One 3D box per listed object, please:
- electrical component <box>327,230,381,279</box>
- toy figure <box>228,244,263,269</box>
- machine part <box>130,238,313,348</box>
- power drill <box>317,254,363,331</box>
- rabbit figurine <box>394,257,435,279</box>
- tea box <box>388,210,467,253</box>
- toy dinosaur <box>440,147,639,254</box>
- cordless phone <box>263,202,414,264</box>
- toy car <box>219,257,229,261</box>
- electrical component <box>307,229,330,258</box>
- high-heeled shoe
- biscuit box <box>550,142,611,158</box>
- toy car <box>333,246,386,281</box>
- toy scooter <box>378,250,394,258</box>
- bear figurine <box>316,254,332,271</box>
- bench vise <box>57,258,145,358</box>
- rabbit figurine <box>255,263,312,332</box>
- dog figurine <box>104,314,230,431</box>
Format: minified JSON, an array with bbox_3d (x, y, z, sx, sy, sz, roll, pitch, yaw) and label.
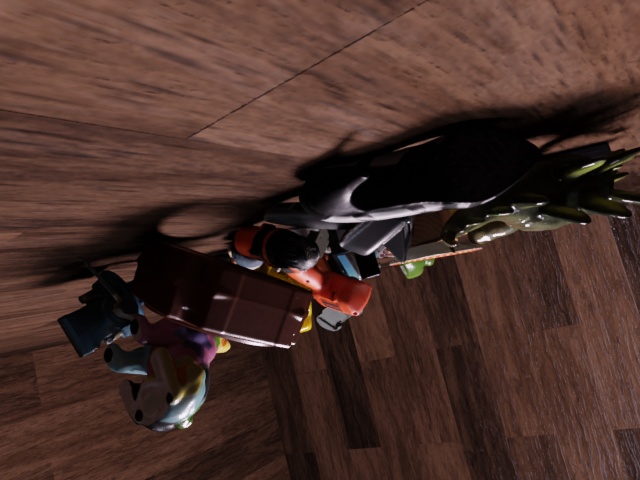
[{"bbox_3d":[0.052,-0.001,0.789,0.075,0.119,0.047,-15,175,22],"label":"electrical component"},{"bbox_3d":[-0.121,0.022,0.889,0.064,0.058,0.154,26,166,-8],"label":"toy figure"},{"bbox_3d":[-0.130,0.071,0.711,0.201,0.087,0.202,22,173,-38],"label":"machine part"},{"bbox_3d":[0.023,0.116,1.299,0.232,0.207,0.086,-36,121,20],"label":"power drill"},{"bbox_3d":[0.272,0.003,1.389,0.170,0.121,0.159,-32,166,-4],"label":"rabbit figurine"},{"bbox_3d":[0.224,-0.028,1.107,0.170,0.068,0.098,-12,173,-21],"label":"tea box"},{"bbox_3d":[0.275,-0.058,0.667,0.471,0.105,0.199,-22,-172,-32],"label":"toy dinosaur"},{"bbox_3d":[0.030,-0.036,0.693,0.184,0.088,0.146,4,-159,14],"label":"cordless phone"},{"bbox_3d":[-0.229,0.066,1.011,0.202,0.056,0.073,-8,177,-33],"label":"toy car"},{"bbox_3d":[-0.002,-0.003,0.913,0.021,0.063,0.094,32,-169,34],"label":"electrical component"},{"bbox_3d":[0.104,-0.063,0.590,0.249,0.086,0.145,-7,174,-19],"label":"high-heeled shoe"},{"bbox_3d":[0.367,-0.100,0.861,0.203,0.062,0.059,-13,174,-7],"label":"biscuit box"},{"bbox_3d":[0.073,0.013,1.015,0.103,0.109,0.161,-31,-178,-2],"label":"toy car"},{"bbox_3d":[0.169,0.000,1.206,0.184,0.075,0.135,-12,173,24],"label":"toy scooter"},{"bbox_3d":[-0.043,0.086,1.241,0.120,0.132,0.196,-16,167,-17],"label":"bear figurine"},{"bbox_3d":[-0.295,0.088,0.844,0.240,0.129,0.223,-35,178,-41],"label":"bench vise"},{"bbox_3d":[-0.102,0.089,0.970,0.173,0.162,0.121,-8,158,0],"label":"rabbit figurine"},{"bbox_3d":[-0.180,0.168,0.785,0.219,0.192,0.108,2,134,-54],"label":"dog figurine"}]
